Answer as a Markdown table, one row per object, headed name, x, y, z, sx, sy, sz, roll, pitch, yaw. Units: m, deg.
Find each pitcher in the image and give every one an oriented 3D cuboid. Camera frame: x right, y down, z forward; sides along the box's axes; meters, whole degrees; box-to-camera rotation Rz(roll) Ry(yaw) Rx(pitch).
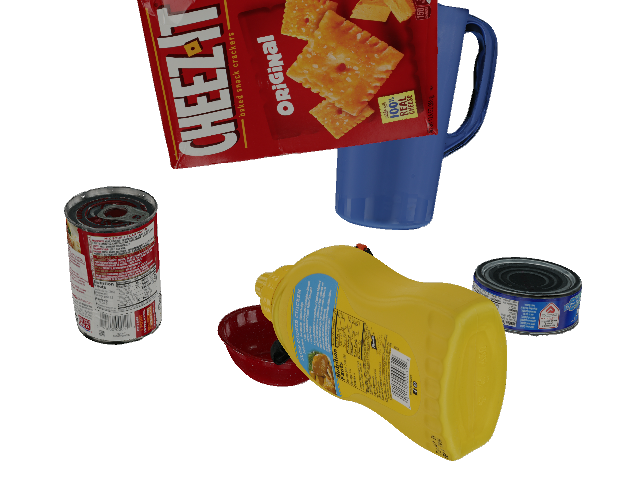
| name | x | y | z | sx | sy | sz | roll | pitch | yaw |
| --- | --- | --- | --- | --- | --- | --- | --- | --- | --- |
| pitcher | 0.090 | -0.138 | 1.149 | 0.149 | 0.243 | 0.144 | 12 | 14 | 30 |

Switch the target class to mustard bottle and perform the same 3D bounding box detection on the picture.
| name | x | y | z | sx | sy | sz | roll | pitch | yaw |
| --- | --- | --- | --- | --- | --- | --- | --- | --- | --- |
| mustard bottle | 0.024 | 0.055 | 0.655 | 0.058 | 0.096 | 0.192 | -21 | 29 | -36 |

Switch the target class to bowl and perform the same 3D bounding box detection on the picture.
| name | x | y | z | sx | sy | sz | roll | pitch | yaw |
| --- | --- | --- | --- | --- | --- | --- | --- | --- | --- |
| bowl | -0.052 | 0.140 | 1.362 | 0.162 | 0.055 | 0.162 | 5 | 22 | -2 |

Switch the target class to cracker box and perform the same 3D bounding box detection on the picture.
| name | x | y | z | sx | sy | sz | roll | pitch | yaw |
| --- | --- | --- | --- | --- | --- | --- | --- | --- | --- |
| cracker box | -0.020 | -0.145 | 0.797 | 0.213 | 0.164 | 0.072 | -8 | 44 | -3 |

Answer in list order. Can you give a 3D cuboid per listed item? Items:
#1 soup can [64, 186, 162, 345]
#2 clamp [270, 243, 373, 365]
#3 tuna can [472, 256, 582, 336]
| name | x | y | z | sx | sy | sz | roll | pitch | yaw |
| --- | --- | --- | --- | --- | --- | --- | --- | --- | --- |
| soup can | -0.155 | 0.019 | 0.809 | 0.068 | 0.102 | 0.068 | 1 | 29 | -1 |
| clamp | 0.034 | 0.073 | 1.098 | 0.120 | 0.171 | 0.039 | 16 | -39 | 18 |
| tuna can | 0.162 | 0.043 | 0.843 | 0.086 | 0.034 | 0.086 | 2 | 20 | -1 |
